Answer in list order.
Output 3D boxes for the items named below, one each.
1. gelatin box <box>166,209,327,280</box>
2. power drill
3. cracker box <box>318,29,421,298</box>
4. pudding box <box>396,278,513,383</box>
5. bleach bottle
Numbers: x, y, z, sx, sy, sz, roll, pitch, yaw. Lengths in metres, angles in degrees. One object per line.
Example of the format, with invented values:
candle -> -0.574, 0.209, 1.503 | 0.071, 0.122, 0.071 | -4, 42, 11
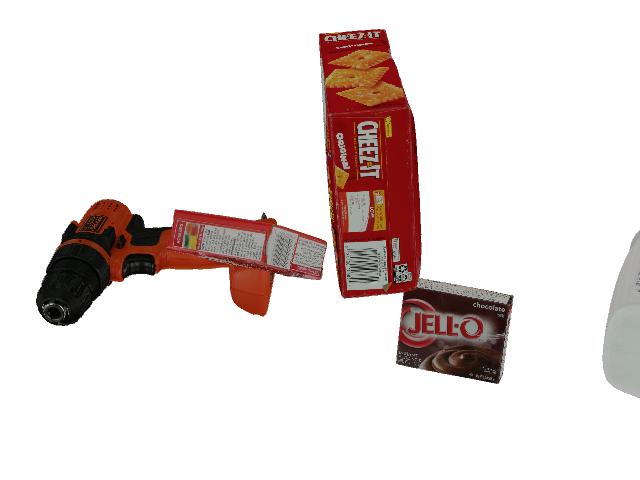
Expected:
gelatin box -> -0.046, 0.004, 0.702 | 0.073, 0.030, 0.089 | 9, -4, 24
power drill -> -0.134, 0.021, 0.913 | 0.187, 0.057, 0.184 | 5, 28, 2
cracker box -> 0.041, -0.074, 0.923 | 0.072, 0.164, 0.213 | -5, 27, 1
pudding box -> 0.139, 0.092, 1.112 | 0.113, 0.090, 0.039 | 9, 20, 13
bleach bottle -> 0.260, 0.035, 0.743 | 0.103, 0.068, 0.250 | 10, 20, 19
